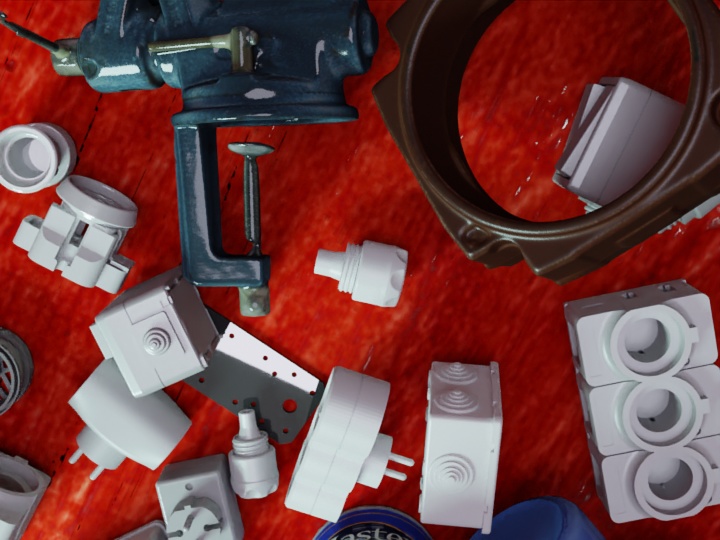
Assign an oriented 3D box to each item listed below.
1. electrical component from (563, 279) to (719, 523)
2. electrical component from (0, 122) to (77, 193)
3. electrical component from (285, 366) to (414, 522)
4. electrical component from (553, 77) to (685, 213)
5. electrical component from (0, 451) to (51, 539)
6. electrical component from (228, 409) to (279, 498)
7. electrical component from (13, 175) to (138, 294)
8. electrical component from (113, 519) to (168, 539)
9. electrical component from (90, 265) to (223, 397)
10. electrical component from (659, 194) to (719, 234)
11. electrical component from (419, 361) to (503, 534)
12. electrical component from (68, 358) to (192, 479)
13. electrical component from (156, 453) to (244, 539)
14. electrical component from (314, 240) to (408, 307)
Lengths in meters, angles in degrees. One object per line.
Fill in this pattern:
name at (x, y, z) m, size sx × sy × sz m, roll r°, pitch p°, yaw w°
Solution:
electrical component at (0.203, 0.092, 0.752) m, size 0.089 × 0.061 × 0.150 m, roll -12°, pitch 100°, yaw 2°
electrical component at (-0.219, -0.077, 0.726) m, size 0.045 × 0.055 × 0.045 m, roll 0°, pitch 100°, yaw 0°
electrical component at (0.000, 0.127, 0.737) m, size 0.074 × 0.052 × 0.138 m, roll 18°, pitch 136°, yaw -3°
electrical component at (0.168, -0.078, 0.721) m, size 0.061 × 0.061 × 0.096 m, roll 24°, pitch 99°, yaw -4°
electrical component at (-0.303, 0.145, 0.749) m, size 0.150 × 0.089 × 0.061 m, roll 28°, pitch 99°, yaw -5°
electrical component at (-0.078, 0.131, 0.773) m, size 0.035 × 0.035 × 0.061 m, roll -6°, pitch 100°, yaw 1°
electrical component at (-0.187, -0.028, 0.734) m, size 0.078 × 0.058 × 0.057 m, roll 28°, pitch 102°, yaw -5°
electrical component at (-0.170, 0.256, 0.785) m, size 0.109 × 0.056 × 0.108 m, roll -26°, pitch 99°, yaw 5°
electrical component at (-0.138, 0.042, 0.721) m, size 0.061 × 0.096 × 0.061 m, roll -24°, pitch 100°, yaw 5°
electrical component at (0.221, -0.051, 0.737) m, size 0.078 × 0.040 × 0.040 m, roll -40°, pitch 98°, yaw 7°
electrical component at (0.068, 0.118, 0.738) m, size 0.048 × 0.099 × 0.099 m, roll 4°, pitch 111°, yaw 4°
electrical component at (-0.174, 0.114, 0.766) m, size 0.077 × 0.044 × 0.079 m, roll 40°, pitch 98°, yaw -7°
electrical component at (-0.115, 0.176, 0.760) m, size 0.047 × 0.076 × 0.065 m, roll -12°, pitch 100°, yaw 2°
electrical component at (0.000, 0.000, 0.746) m, size 0.062 × 0.043 × 0.043 m, roll 12°, pitch 100°, yaw -1°
